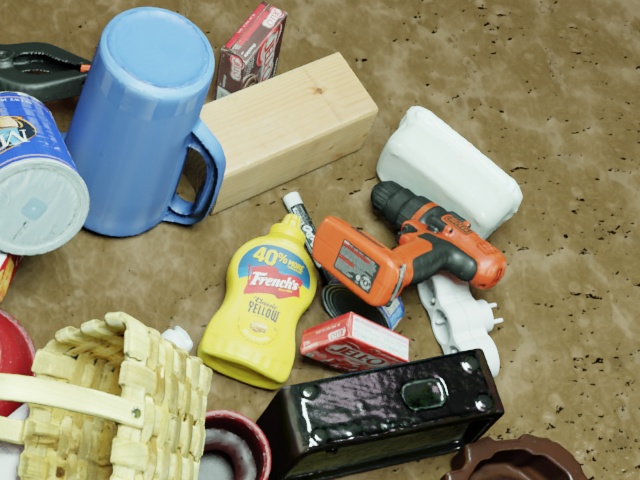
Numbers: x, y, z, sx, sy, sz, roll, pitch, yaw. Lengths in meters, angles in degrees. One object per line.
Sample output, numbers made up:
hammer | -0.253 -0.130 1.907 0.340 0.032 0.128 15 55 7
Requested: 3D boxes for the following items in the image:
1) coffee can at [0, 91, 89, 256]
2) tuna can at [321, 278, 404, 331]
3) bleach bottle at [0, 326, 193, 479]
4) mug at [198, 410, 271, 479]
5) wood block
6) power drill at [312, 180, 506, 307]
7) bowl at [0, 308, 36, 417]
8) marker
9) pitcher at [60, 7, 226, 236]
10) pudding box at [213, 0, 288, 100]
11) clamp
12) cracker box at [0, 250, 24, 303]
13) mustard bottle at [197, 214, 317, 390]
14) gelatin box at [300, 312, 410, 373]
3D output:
coffee can | -0.288 -0.066 1.021 0.102 0.103 0.140 -12 39 -20
tuna can | 0.046 0.068 1.130 0.086 0.086 0.033 38 60 5
bleach bottle | -0.218 0.172 1.021 0.250 0.068 0.102 -38 81 -30
mug | -0.089 0.224 1.017 0.117 0.082 0.093 28 60 0
wood block | -0.050 -0.121 1.196 0.205 0.090 0.091 -25 72 -24
power drill | 0.081 -0.001 1.117 0.185 0.057 0.187 36 32 32
bowl | -0.350 0.120 1.015 0.162 0.055 0.162 6 63 -12
marker | -0.008 0.001 1.186 0.020 0.020 0.121 -19 70 -23
pitcher | -0.176 -0.112 1.070 0.149 0.243 0.145 -10 66 -27
pudding box | -0.080 -0.203 1.215 0.039 0.114 0.090 32 60 6
clamp | -0.344 -0.190 1.148 0.210 0.036 0.164 1 42 -8
cracker box | -0.377 0.021 0.996 0.164 0.072 0.213 17 28 -7
mustard bottle | -0.055 0.055 1.125 0.096 0.058 0.191 22 60 -6
gelatin box | 0.036 0.109 1.095 0.089 0.073 0.030 26 55 -36
